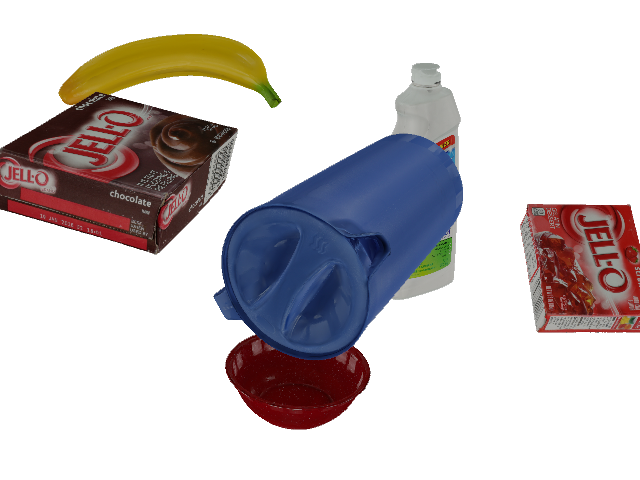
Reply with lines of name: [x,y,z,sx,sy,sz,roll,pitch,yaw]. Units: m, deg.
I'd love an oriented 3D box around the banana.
banana: [-0.135,-0.155,0.964,0.197,0.069,0.037,-1,-33,-4]

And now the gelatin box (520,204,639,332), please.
gelatin box: [0.177,0.017,0.713,0.073,0.089,0.030,1,-33,-4]

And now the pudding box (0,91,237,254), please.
pudding box: [-0.105,-0.040,0.570,0.090,0.039,0.113,16,24,9]

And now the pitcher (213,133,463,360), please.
pitcher: [0.023,-0.005,0.925,0.149,0.145,0.242,24,32,20]

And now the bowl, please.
bowl: [-0.026,0.163,1.196,0.162,0.055,0.162,3,26,-2]

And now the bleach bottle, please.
bleach bottle: [0.104,-0.066,1.167,0.102,0.251,0.068,-15,27,-32]
